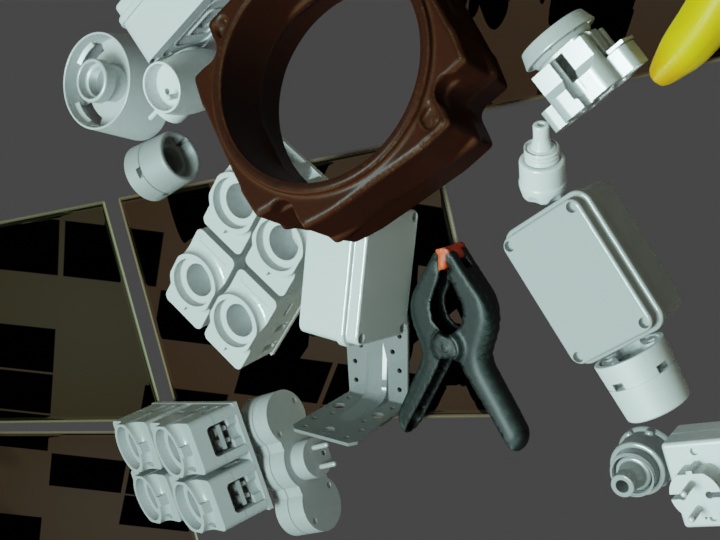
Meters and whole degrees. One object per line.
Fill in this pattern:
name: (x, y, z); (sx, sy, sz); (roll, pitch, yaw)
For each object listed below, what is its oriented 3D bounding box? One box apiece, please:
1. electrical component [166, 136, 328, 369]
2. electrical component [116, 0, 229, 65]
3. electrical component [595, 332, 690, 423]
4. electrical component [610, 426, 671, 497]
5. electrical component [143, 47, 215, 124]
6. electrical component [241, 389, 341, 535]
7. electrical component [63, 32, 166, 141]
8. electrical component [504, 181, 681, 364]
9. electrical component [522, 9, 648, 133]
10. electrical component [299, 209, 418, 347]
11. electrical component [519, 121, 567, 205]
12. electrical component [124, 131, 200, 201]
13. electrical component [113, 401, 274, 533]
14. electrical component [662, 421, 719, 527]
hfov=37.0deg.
electrical component: (-0.093, -0.013, 0.955); (0.105, 0.060, 0.186); (43, 125, 16)
electrical component: (-0.142, -0.231, 0.904); (0.113, 0.078, 0.057); (-36, 84, 37)
electrical component: (0.206, 0.078, 0.778); (0.055, 0.055, 0.047); (-27, 93, 38)
electrical component: (0.205, 0.147, 0.796); (0.048, 0.062, 0.048); (12, 112, 32)
electrical component: (-0.157, -0.155, 0.942); (0.079, 0.077, 0.044); (-35, 84, 38)
electrical component: (-0.052, 0.176, 0.995); (0.074, 0.052, 0.138); (-20, 93, 38)
electrical component: (-0.229, -0.173, 1.011); (0.099, 0.064, 0.099); (1, 92, 34)
electrical component: (0.167, 0.002, 0.778); (0.078, 0.057, 0.113); (-35, 84, 38)
electrical component: (0.149, -0.141, 0.742); (0.078, 0.058, 0.057); (-40, 84, 37)
electrical component: (0.000, 0.000, 0.874); (0.057, 0.078, 0.113); (14, 104, 35)
electrical component: (0.132, -0.080, 0.780); (0.035, 0.035, 0.061); (18, 137, 30)
electrical component: (-0.182, -0.097, 0.994); (0.047, 0.055, 0.055); (-22, 92, 34)
electrical component: (-0.171, 0.188, 1.043); (0.186, 0.060, 0.105); (-11, 99, 56)
electrical component: (0.244, 0.152, 0.761); (0.047, 0.077, 0.065); (-13, 97, 38)
